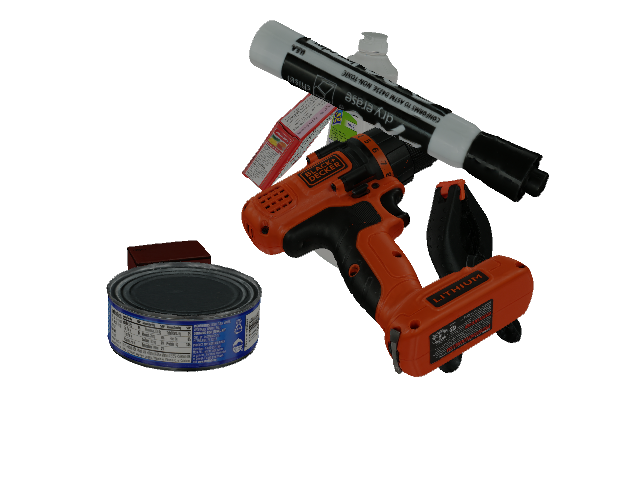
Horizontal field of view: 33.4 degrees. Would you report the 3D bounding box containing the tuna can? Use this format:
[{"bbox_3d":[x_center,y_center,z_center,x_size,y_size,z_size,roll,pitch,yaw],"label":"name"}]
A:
[{"bbox_3d":[-0.076,0.042,0.598,0.086,0.034,0.086,3,18,-1],"label":"tuna can"}]

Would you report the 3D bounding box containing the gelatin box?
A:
[{"bbox_3d":[-0.025,-0.094,0.956,0.073,0.030,0.089,-50,0,42],"label":"gelatin box"}]

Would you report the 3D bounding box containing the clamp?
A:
[{"bbox_3d":[0.127,0.034,0.968,0.039,0.171,0.120,-12,11,38],"label":"clamp"}]

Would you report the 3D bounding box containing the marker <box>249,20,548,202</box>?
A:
[{"bbox_3d":[0.028,-0.047,0.390,0.121,0.020,0.020,30,10,18],"label":"marker"}]

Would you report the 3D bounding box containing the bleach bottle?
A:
[{"bbox_3d":[0.047,-0.096,1.153,0.067,0.251,0.103,-7,24,-34],"label":"bleach bottle"}]

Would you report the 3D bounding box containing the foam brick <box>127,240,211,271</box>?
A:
[{"bbox_3d":[-0.157,0.034,1.103,0.078,0.051,0.053,-6,21,-20],"label":"foam brick"}]

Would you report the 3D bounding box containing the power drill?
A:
[{"bbox_3d":[0.062,-0.007,0.751,0.184,0.057,0.188,-31,51,-14],"label":"power drill"}]
